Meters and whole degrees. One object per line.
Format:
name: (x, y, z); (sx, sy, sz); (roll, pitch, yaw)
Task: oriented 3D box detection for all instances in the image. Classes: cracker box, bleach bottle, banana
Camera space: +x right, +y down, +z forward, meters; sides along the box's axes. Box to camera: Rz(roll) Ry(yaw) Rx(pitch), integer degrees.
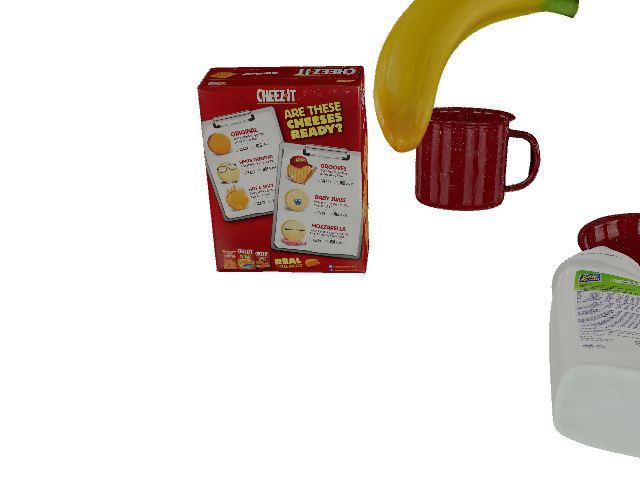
cracker box: (-0.033, -0.072, 1.115); (0.164, 0.214, 0.072); (0, 29, 6)
bleach bottle: (0.226, 0.066, 0.810); (0.102, 0.068, 0.250); (10, 24, 9)
banana: (0.079, -0.119, 0.619); (0.070, 0.037, 0.197); (32, 51, 23)

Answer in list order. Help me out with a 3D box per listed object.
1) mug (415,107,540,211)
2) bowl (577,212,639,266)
mug: (0.139, -0.073, 0.965); (0.117, 0.081, 0.093); (4, 15, 13)
bowl: (0.359, 0.026, 1.157); (0.162, 0.055, 0.162); (-1, 26, 0)
